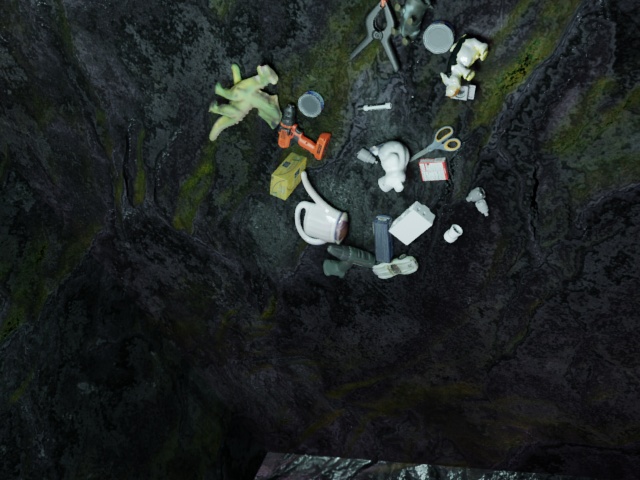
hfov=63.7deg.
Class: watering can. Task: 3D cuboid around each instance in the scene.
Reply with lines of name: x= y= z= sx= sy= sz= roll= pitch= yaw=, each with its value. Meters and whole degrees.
watering can: x=0.006 y=-0.101 z=2.009 sx=0.225 sy=0.339 sz=0.106 roll=17 pitch=44 yaw=14

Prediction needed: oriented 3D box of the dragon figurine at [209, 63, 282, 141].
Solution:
dragon figurine: x=-0.256 y=-0.469 z=1.841 sx=0.243 sy=0.125 sz=0.401 roll=27 pitch=-44 yaw=1

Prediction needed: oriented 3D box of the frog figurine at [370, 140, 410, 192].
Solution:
frog figurine: x=0.251 y=-0.247 z=1.705 sx=0.122 sy=0.162 sz=0.135 roll=-29 pitch=-30 yaw=11
